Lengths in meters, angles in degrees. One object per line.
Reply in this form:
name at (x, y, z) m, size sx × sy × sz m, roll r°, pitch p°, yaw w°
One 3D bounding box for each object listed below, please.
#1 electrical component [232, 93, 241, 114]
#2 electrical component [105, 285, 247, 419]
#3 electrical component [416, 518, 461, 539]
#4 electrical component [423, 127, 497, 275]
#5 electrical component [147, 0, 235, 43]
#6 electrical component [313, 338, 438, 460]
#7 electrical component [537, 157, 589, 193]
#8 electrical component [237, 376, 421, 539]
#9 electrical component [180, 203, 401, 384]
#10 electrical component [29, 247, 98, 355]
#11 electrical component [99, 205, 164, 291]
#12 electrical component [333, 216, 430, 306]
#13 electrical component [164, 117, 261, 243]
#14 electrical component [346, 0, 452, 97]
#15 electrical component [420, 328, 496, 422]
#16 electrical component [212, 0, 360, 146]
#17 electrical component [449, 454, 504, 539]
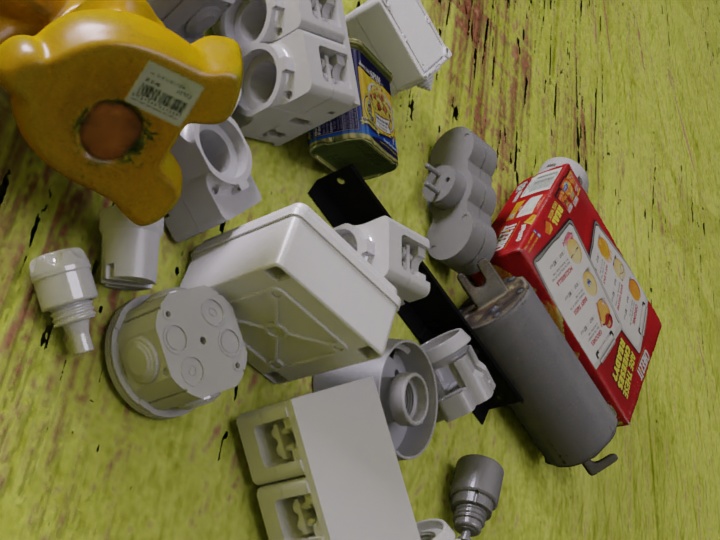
electrical component at (-0.115, -0.128, 0.768) m, size 0.046 × 0.040 × 0.040 m, roll 33°, pitch 50°, yaw -31°
electrical component at (-0.115, 0.050, 0.675) m, size 0.080 × 0.051 × 0.080 m, roll 25°, pitch 56°, yaw -43°
electrical component at (0.050, 0.221, 0.792) m, size 0.078 × 0.058 × 0.057 m, roll -30°, pitch 100°, yaw -52°
electrical component at (0.082, -0.070, 0.969) m, size 0.074 × 0.052 × 0.138 m, roll 30°, pitch 53°, yaw -40°
electrical component at (-0.131, -0.198, 0.754) m, size 0.080 × 0.051 × 0.080 m, roll 42°, pitch 23°, yaw -23°
electrical component at (0.015, 0.098, 0.821) m, size 0.099 × 0.064 × 0.099 m, roll 13°, pitch 75°, yaw -57°
electrical component at (0.206, -0.083, 1.126) m, size 0.055 × 0.055 × 0.047 m, roll 57°, pitch 43°, yaw -16°
electrical component at (-0.019, 0.158, 0.732) m, size 0.089 × 0.062 × 0.150 m, roll -9°, pitch 81°, yaw -52°
electrical component at (-0.048, 0.019, 0.724) m, size 0.109 × 0.109 × 0.056 m, roll 43°, pitch 47°, yaw -30°
electrical component at (-0.171, 0.019, 0.634) m, size 0.035 × 0.035 × 0.061 m, roll -15°, pitch 88°, yaw -52°
electrical component at (-0.145, -0.013, 0.678) m, size 0.040 × 0.040 × 0.046 m, roll 17°, pitch 66°, yaw -46°
electrical component at (0.000, 0.000, 0.806) m, size 0.056 × 0.089 × 0.050 m, roll 26°, pitch 54°, yaw -42°
electrical component at (-0.112, -0.074, 0.728) m, size 0.089 × 0.056 × 0.050 m, roll 63°, pitch 33°, yaw -8°
electrical component at (0.032, -0.198, 0.960) m, size 0.096 × 0.061 × 0.061 m, roll 58°, pitch 39°, yaw -14°
electrical component at (0.073, 0.084, 0.881) m, size 0.057 × 0.058 × 0.078 m, roll 62°, pitch 16°, yaw -3°
electrical component at (-0.064, -0.183, 0.812) m, size 0.062 × 0.089 × 0.150 m, roll 7°, pitch 68°, yaw -49°
electrical component at (0.092, 0.187, 0.873) m, size 0.040 × 0.040 × 0.078 m, roll 45°, pitch 44°, yaw -28°
